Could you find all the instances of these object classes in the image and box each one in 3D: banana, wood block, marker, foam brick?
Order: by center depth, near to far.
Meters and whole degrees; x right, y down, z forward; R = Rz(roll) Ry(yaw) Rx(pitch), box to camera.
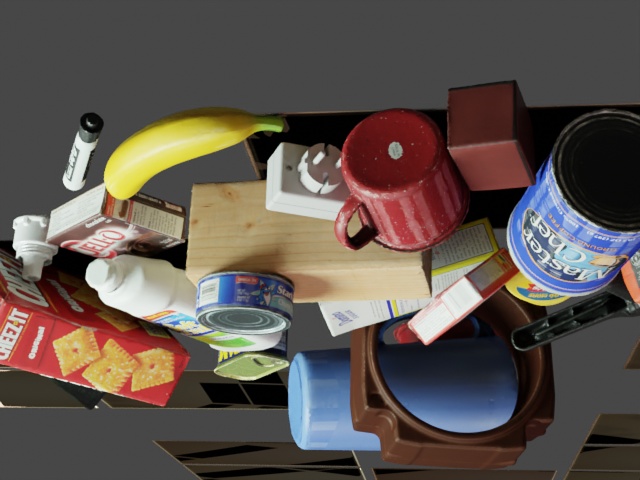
[{"bbox_3d":[0.129,-0.077,0.800,0.051,0.053,0.078,-6,155,20],"label":"foam brick"},{"bbox_3d":[-0.123,-0.069,0.862,0.198,0.037,0.069,-16,149,38],"label":"banana"},{"bbox_3d":[-0.196,-0.073,0.884,0.020,0.020,0.121,9,157,-17],"label":"marker"},{"bbox_3d":[-0.006,0.002,0.956,0.206,0.090,0.091,-2,158,11],"label":"wood block"}]

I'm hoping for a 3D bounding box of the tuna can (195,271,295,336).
[{"bbox_3d":[-0.065,0.056,0.929,0.086,0.034,0.086,2,159,1],"label":"tuna can"}]

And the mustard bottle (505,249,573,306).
[{"bbox_3d":[0.223,0.019,1.014,0.096,0.058,0.192,-10,159,-5],"label":"mustard bottle"}]

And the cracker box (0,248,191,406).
[{"bbox_3d":[-0.260,0.082,1.093,0.213,0.072,0.164,24,-172,-37],"label":"cracker box"}]

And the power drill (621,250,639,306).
[{"bbox_3d":[0.371,0.005,0.925,0.187,0.057,0.185,-1,155,-28],"label":"power drill"}]

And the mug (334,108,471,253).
[{"bbox_3d":[0.055,-0.041,0.826,0.117,0.093,0.081,-42,148,-6],"label":"mug"}]

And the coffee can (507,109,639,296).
[{"bbox_3d":[0.215,-0.026,0.849,0.102,0.103,0.140,3,158,-3],"label":"coffee can"}]

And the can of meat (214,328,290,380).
[{"bbox_3d":[-0.076,0.108,1.228,0.057,0.084,0.102,15,154,-28],"label":"can of meat"}]

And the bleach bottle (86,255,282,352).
[{"bbox_3d":[-0.143,0.060,1.075,0.103,0.068,0.250,-5,164,32],"label":"bleach bottle"}]

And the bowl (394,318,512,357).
[{"bbox_3d":[0.171,0.142,1.326,0.162,0.055,0.162,2,158,1],"label":"bowl"}]

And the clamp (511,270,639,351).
[{"bbox_3d":[0.298,0.058,1.051,0.209,0.036,0.165,-6,156,-32],"label":"clamp"}]

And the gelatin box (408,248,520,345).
[{"bbox_3d":[0.130,0.051,0.970,0.073,0.030,0.089,-29,168,-46],"label":"gelatin box"}]

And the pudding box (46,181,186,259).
[{"bbox_3d":[-0.191,-0.013,1.002,0.089,0.039,0.114,18,153,-35],"label":"pudding box"}]

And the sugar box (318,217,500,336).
[{"bbox_3d":[0.084,0.037,1.032,0.176,0.048,0.093,-15,156,2],"label":"sugar box"}]

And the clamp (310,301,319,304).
[{"bbox_3d":[-0.007,0.020,1.054,0.120,0.039,0.172,5,152,-34],"label":"clamp"}]

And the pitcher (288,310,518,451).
[{"bbox_3d":[0.090,0.165,1.195,0.242,0.149,0.145,0,131,-10],"label":"pitcher"}]
